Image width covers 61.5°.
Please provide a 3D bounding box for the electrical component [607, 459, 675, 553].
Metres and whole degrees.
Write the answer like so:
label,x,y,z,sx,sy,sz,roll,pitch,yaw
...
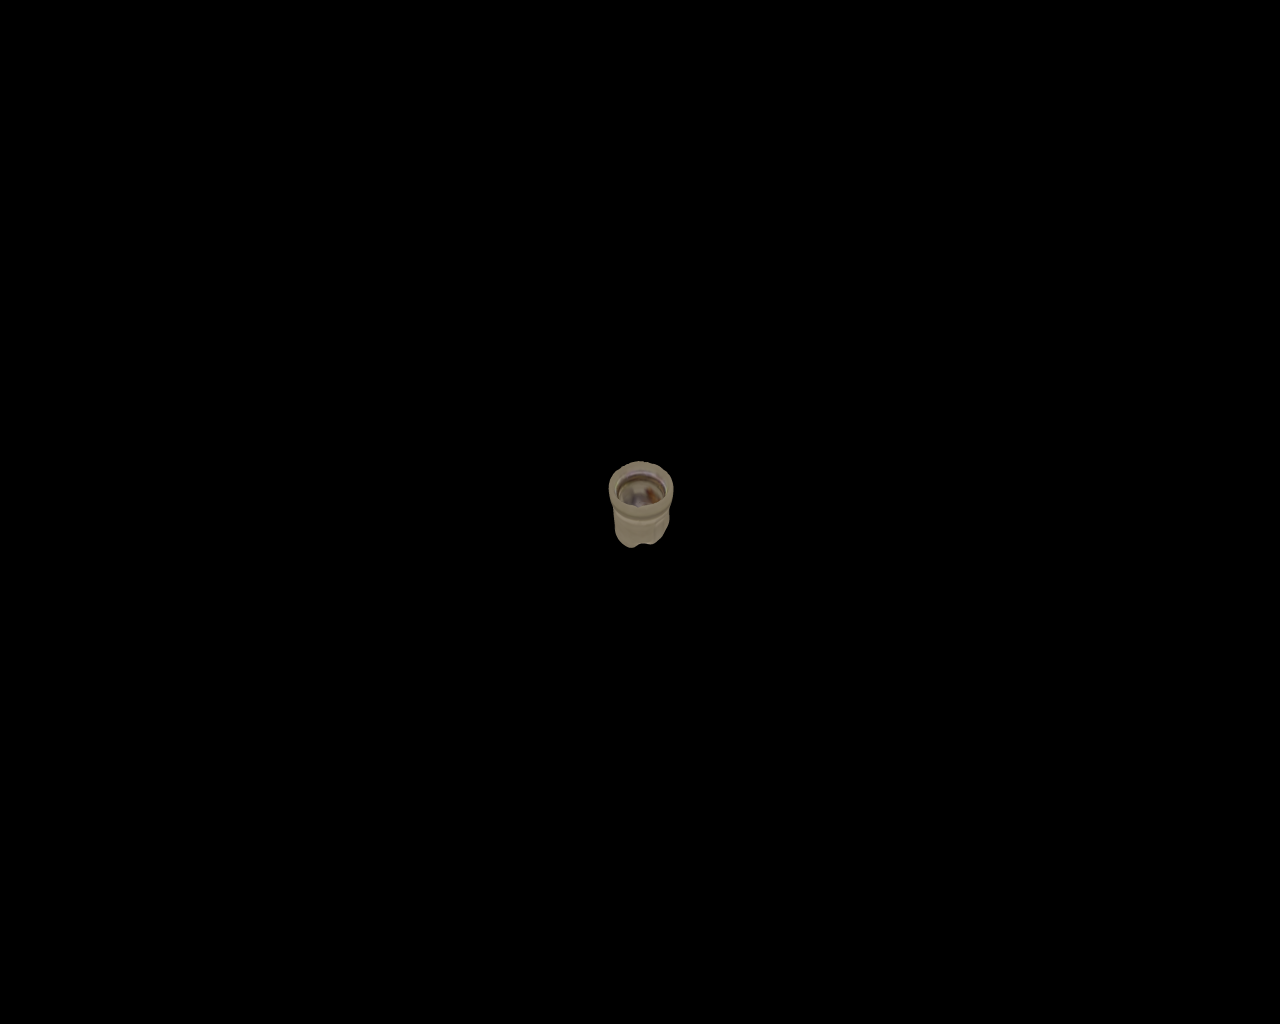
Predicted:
label,x,y,z,sx,sy,sz,roll,pitch,yaw
electrical component,0.001,-0.003,0.650,0.040,0.040,0.046,0,-40,0
